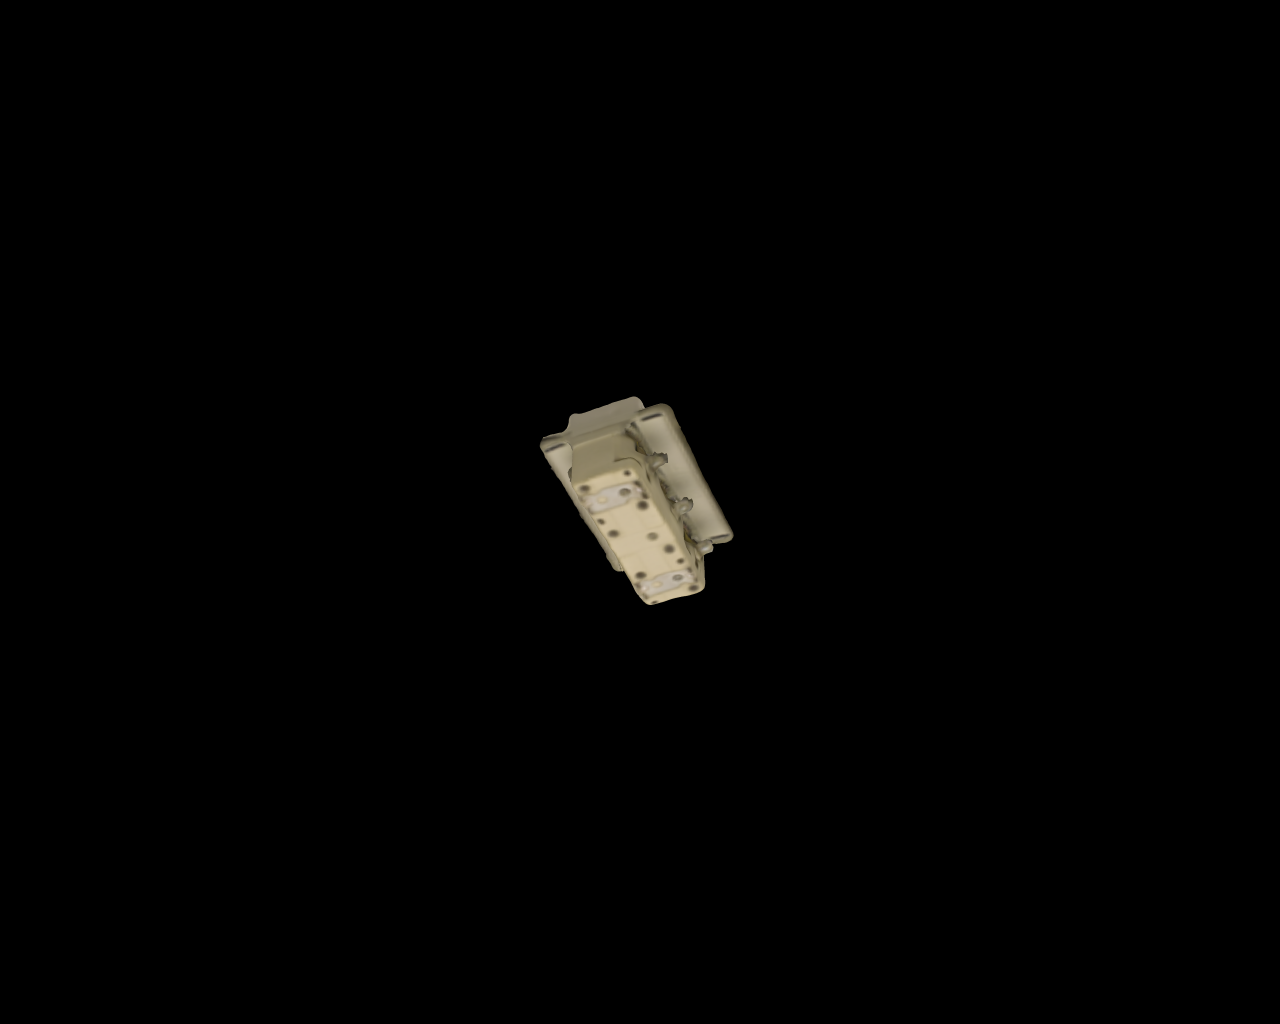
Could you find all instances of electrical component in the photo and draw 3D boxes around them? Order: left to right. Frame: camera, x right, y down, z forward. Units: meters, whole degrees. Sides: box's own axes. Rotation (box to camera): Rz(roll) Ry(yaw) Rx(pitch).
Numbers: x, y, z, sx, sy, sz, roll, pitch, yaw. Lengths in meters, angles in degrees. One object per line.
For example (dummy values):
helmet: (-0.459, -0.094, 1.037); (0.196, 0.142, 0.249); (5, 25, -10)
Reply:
electrical component: (0.001, -0.003, 0.650); (0.079, 0.063, 0.121); (-15, -46, 15)
